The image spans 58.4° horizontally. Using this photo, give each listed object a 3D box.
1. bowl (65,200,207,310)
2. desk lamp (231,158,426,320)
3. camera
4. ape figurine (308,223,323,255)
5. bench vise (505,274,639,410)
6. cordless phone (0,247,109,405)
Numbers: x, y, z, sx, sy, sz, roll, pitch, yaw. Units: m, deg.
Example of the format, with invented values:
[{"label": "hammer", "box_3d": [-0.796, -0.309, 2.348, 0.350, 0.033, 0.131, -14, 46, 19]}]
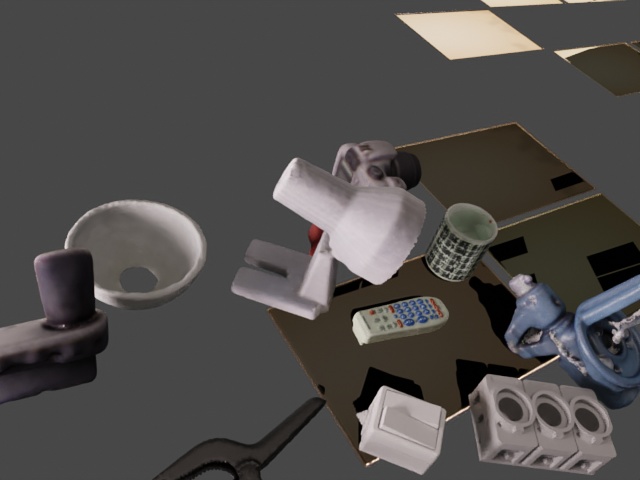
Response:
[{"label": "bowl", "box_3d": [-0.229, 0.030, 0.723, 0.167, 0.075, 0.167, 9, 44, -9]}, {"label": "desk lamp", "box_3d": [0.007, 0.003, 0.726, 0.203, 0.213, 0.118, 17, 44, -1]}, {"label": "camera", "box_3d": [0.109, -0.106, 0.950, 0.137, 0.101, 0.143, -9, 50, -26]}, {"label": "ape figurine", "box_3d": [0.028, -0.015, 0.839, 0.077, 0.092, 0.076, 33, 46, 16]}, {"label": "bench vise", "box_3d": [0.348, 0.105, 0.732, 0.207, 0.220, 0.121, 24, 44, 6]}, {"label": "cordless phone", "box_3d": [-0.292, 0.074, 0.578, 0.148, 0.185, 0.094, -15, 52, -29]}]
